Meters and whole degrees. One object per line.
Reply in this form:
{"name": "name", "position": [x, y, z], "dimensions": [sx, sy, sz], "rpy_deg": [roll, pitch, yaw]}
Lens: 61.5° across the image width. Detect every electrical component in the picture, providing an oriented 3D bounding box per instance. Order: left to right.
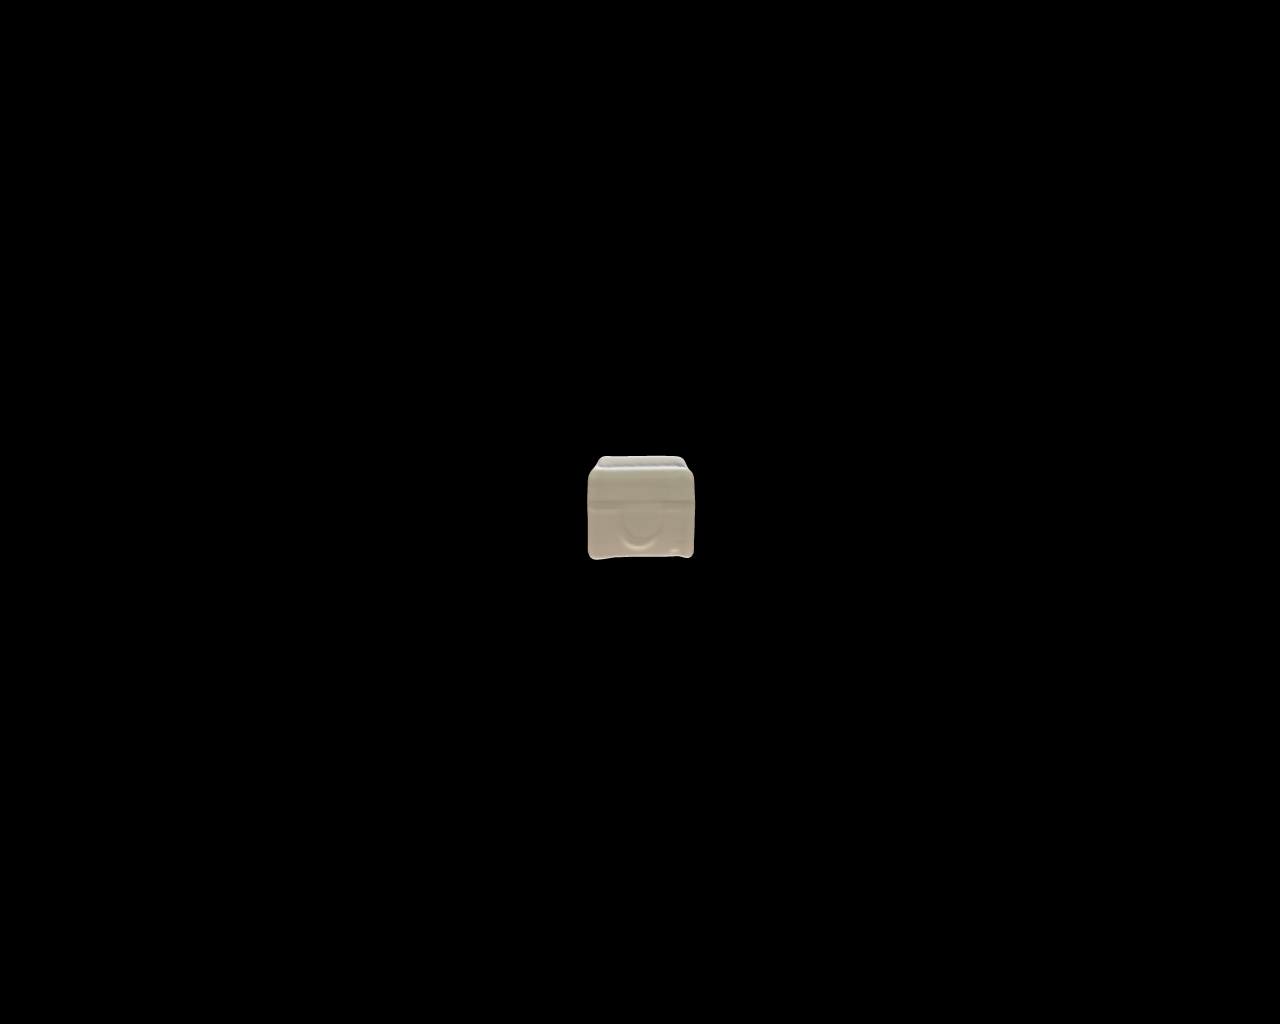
{"name": "electrical component", "position": [0.001, -0.003, 0.650], "dimensions": [0.062, 0.061, 0.096], "rpy_deg": [0, 0, 0]}
